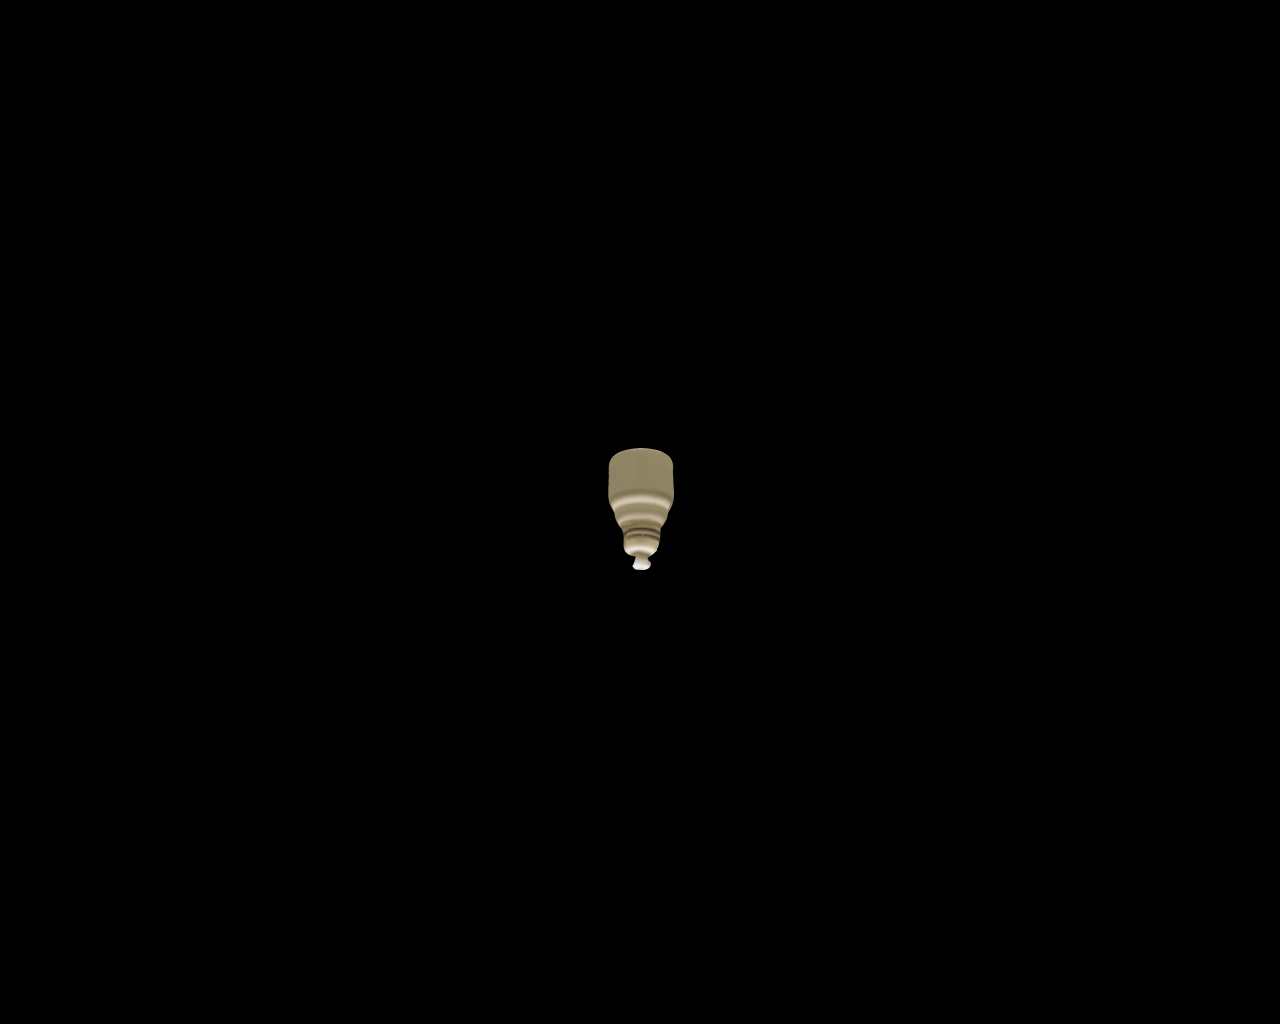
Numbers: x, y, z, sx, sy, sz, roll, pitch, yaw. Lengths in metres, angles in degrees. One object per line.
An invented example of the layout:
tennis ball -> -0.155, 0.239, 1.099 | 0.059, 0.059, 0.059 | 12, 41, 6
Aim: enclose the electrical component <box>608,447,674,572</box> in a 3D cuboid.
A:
electrical component -> 0.001, -0.003, 0.650 | 0.040, 0.078, 0.040 | 0, -22, 0
